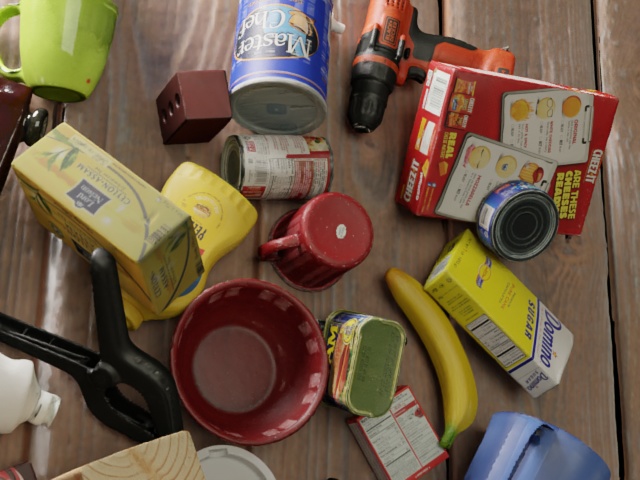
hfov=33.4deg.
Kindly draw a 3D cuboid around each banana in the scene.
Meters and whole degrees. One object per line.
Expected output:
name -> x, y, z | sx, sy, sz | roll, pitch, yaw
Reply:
banana -> 0.125, 0.119, 1.132 | 0.069, 0.037, 0.198 | 0, 67, -53

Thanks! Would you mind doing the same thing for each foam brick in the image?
foam brick -> -0.128, -0.134, 1.083 | 0.051, 0.078, 0.053 | -5, 77, -26

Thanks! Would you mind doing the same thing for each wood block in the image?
wood block -> -0.163, 0.224, 0.887 | 0.090, 0.206, 0.091 | -16, 81, -27

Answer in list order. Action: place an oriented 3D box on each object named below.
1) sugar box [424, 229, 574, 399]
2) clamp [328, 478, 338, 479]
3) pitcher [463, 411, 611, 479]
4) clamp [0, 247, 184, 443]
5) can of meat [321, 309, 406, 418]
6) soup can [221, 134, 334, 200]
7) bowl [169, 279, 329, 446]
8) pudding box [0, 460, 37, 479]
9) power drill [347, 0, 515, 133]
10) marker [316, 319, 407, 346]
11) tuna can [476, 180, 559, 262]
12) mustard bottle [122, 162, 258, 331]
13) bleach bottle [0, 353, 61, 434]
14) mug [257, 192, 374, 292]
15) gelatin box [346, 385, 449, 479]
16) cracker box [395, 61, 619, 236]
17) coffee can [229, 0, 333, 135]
sugar box -> 0.198, 0.079, 1.164 | 0.176, 0.048, 0.093 | 42, 39, -5
clamp -> 0.024, 0.321, 1.036 | 0.171, 0.039, 0.120 | 47, 68, -9
pitcher -> 0.177, 0.296, 1.054 | 0.149, 0.145, 0.242 | 38, 66, -12
clamp -> -0.202, 0.115, 0.970 | 0.210, 0.165, 0.036 | 60, 30, -21
can of meat -> 0.040, 0.123, 1.062 | 0.057, 0.084, 0.102 | 13, 85, -20
soup can -> -0.045, -0.075, 1.106 | 0.102, 0.069, 0.068 | -1, 75, -23
bowl -> -0.075, 0.122, 1.041 | 0.161, 0.055, 0.162 | 7, 72, -22
pudding box -> -0.277, 0.259, 0.921 | 0.089, 0.039, 0.113 | -18, 82, -27
power drill -> 0.126, -0.183, 1.220 | 0.187, 0.057, 0.184 | 19, 71, -18
marker -> 0.036, 0.098, 1.117 | 0.121, 0.020, 0.020 | 10, 71, -20
tuna can -> 0.215, -0.020, 1.156 | 0.086, 0.034, 0.086 | -7, 113, -18
mustard bottle -> -0.150, 0.019, 1.038 | 0.096, 0.058, 0.191 | 37, 64, -2
bleach bottle -> -0.344, 0.095, 0.929 | 0.250, 0.068, 0.102 | 27, 68, -17
mug -> -0.007, 0.001, 1.092 | 0.117, 0.082, 0.093 | -7, 78, -25
gelatin box -> 0.079, 0.205, 1.099 | 0.073, 0.030, 0.089 | -29, 88, -27
cracker box -> 0.206, -0.100, 1.184 | 0.213, 0.072, 0.164 | 6, 107, -23
coffee can -> -0.040, -0.194, 1.115 | 0.102, 0.103, 0.140 | 14, 62, -20
